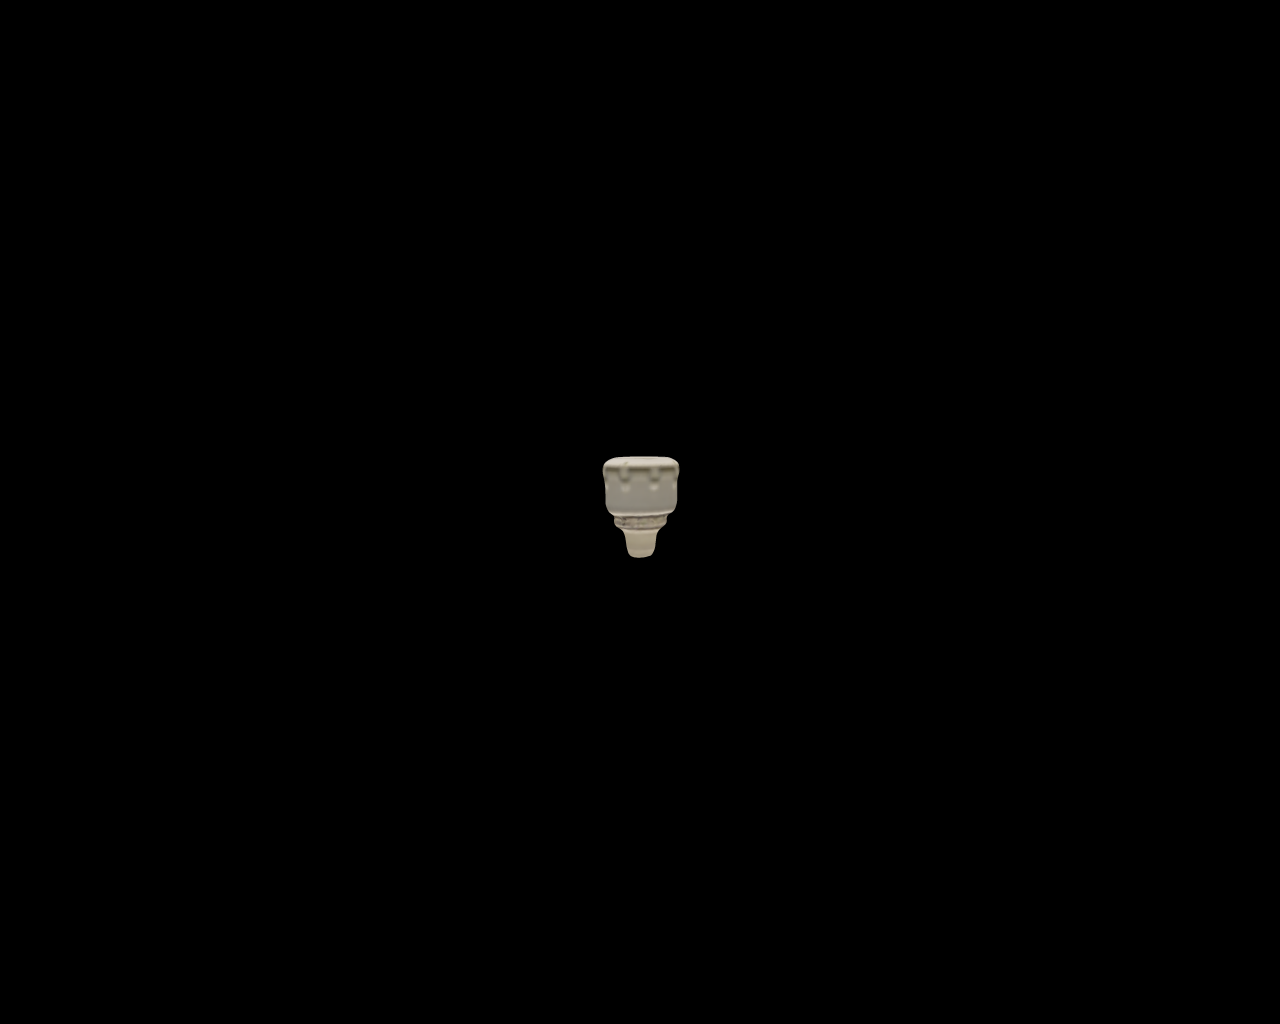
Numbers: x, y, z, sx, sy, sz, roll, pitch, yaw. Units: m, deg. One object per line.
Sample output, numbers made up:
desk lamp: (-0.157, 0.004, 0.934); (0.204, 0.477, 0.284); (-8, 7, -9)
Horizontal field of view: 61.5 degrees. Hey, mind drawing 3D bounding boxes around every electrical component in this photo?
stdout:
electrical component: (0.001, -0.003, 0.650); (0.048, 0.062, 0.048); (0, 4, 0)
